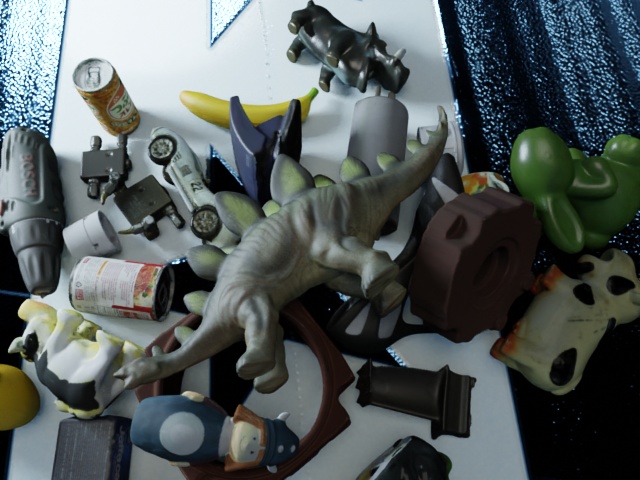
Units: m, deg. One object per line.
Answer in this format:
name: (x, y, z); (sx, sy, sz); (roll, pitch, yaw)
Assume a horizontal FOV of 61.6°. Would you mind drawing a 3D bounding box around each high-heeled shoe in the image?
high-heeled shoe: (0.087, 0.011, 0.636); (0.145, 0.086, 0.248); (8, 85, -15)

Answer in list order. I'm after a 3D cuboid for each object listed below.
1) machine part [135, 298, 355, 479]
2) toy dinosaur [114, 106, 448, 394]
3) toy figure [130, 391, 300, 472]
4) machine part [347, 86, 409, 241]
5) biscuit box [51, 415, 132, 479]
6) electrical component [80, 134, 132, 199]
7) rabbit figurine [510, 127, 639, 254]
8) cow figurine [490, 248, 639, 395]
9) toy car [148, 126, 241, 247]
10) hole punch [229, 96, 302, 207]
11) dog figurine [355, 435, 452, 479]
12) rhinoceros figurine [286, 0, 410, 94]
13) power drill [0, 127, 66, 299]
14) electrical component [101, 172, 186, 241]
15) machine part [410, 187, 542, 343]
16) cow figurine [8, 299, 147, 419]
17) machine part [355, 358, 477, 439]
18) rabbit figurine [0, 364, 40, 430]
machine part: (-0.078, 0.160, 0.589); (0.201, 0.087, 0.201); (-36, 72, -13)
toy dinosaur: (-0.001, -0.002, 0.564); (0.471, 0.105, 0.199); (-32, 62, -20)
toy figure: (-0.096, 0.184, 0.505); (0.155, 0.058, 0.064); (9, 107, 1)
machine part: (0.070, -0.095, 0.694); (0.079, 0.079, 0.243); (9, 69, 3)
biscuit box: (-0.239, 0.285, 0.551); (0.063, 0.059, 0.202); (-1, 69, 1)
electrical component: (-0.286, -0.099, 0.721); (0.063, 0.021, 0.094); (-4, 68, -3)
rabbit figurine: (0.287, -0.064, 0.648); (0.170, 0.121, 0.159); (21, 86, -27)
cow figurine: (0.302, 0.089, 0.621); (0.127, 0.085, 0.195); (37, 76, 10)
toy car: (-0.156, -0.059, 0.679); (0.056, 0.073, 0.202); (-31, 72, -8)
hole punch: (-0.074, -0.108, 0.673); (0.092, 0.142, 0.116); (8, 55, 1)
dog figurine: (0.094, 0.329, 0.517); (0.191, 0.108, 0.219); (-34, 77, -16)
rhinoceros figurine: (0.038, -0.268, 0.769); (0.190, 0.073, 0.112); (38, 62, 15)
power drill: (-0.423, -0.030, 0.663); (0.207, 0.086, 0.232); (-8, 67, 0)
electrical component: (-0.231, -0.044, 0.688); (0.078, 0.045, 0.102); (-31, 72, -10)
machine part: (0.175, 0.029, 0.592); (0.179, 0.179, 0.056); (-44, 43, -16)
cow figurine: (-0.285, 0.129, 0.600); (0.168, 0.068, 0.098); (18, 73, 26)
machine part: (0.108, 0.175, 0.606); (0.139, 0.039, 0.084); (16, 73, -6)
rabbit figurine: (-0.381, 0.139, 0.574); (0.173, 0.162, 0.122); (35, 59, -6)
